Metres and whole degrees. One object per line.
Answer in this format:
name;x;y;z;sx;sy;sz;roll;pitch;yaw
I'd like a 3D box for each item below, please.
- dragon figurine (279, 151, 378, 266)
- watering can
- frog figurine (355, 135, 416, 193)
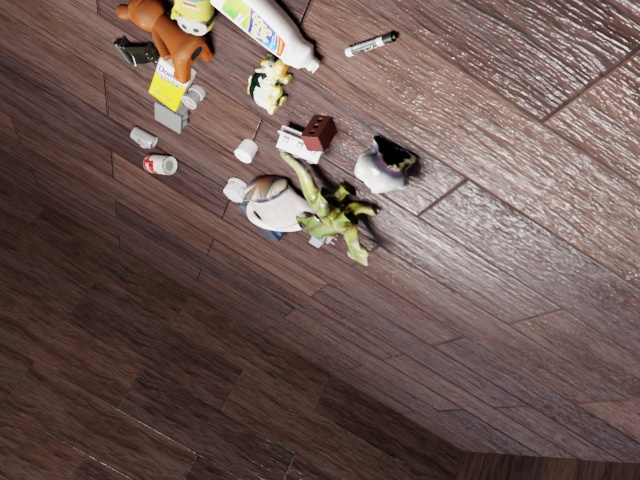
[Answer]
dragon figurine;0.005;-0.075;1.487;0.409;0.125;0.238;40;140;-6
watering can;-0.094;-0.108;1.611;0.347;0.106;0.220;-4;139;27
frog figurine;0.148;-0.156;1.257;0.137;0.126;0.156;13;143;-10
